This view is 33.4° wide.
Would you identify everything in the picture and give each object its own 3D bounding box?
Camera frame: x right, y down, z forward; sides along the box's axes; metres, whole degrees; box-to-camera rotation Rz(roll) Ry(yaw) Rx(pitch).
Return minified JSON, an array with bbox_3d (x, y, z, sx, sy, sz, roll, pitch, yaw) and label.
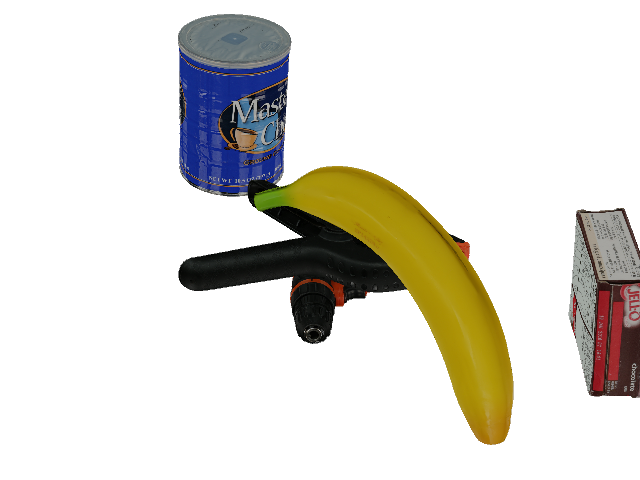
[{"bbox_3d":[0.198,0.040,0.736,0.039,0.090,0.113,0,27,4],"label":"pudding box"},{"bbox_3d":[0.011,-0.002,0.832,0.210,0.036,0.164,4,29,9],"label":"clamp"},{"bbox_3d":[0.058,0.058,1.235,0.187,0.057,0.184,-2,28,0],"label":"power drill"},{"bbox_3d":[-0.082,-0.128,1.005,0.103,0.140,0.103,3,36,-2],"label":"coffee can"},{"bbox_3d":[0.052,0.023,0.599,0.070,0.198,0.037,-48,-9,29],"label":"banana"}]
